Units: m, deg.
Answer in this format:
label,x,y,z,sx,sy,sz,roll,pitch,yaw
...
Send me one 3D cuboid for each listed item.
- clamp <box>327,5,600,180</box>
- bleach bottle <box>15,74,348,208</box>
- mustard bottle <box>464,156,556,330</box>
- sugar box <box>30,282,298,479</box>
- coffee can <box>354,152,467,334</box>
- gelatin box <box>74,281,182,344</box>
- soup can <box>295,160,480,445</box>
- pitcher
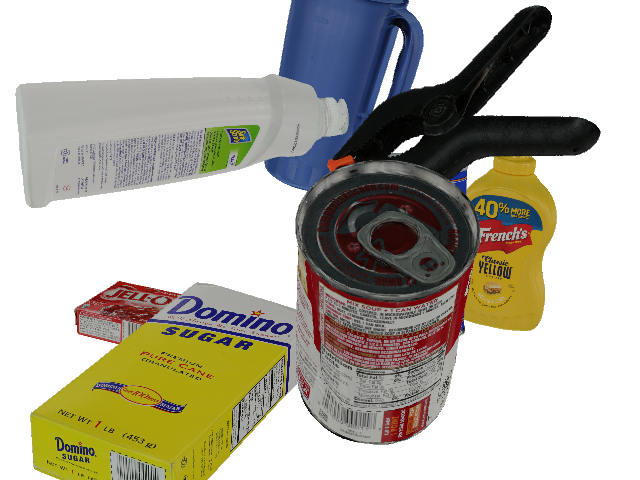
label,x,y,z,sx,sy,sz,roll,pitch,yaw
clamp,0.088,-0.067,0.665,0.171,0.120,0.039,-33,-49,14
bleach bottle,-0.103,-0.082,0.825,0.250,0.068,0.103,-6,-28,-16
mustard bottle,0.185,-0.010,1.065,0.096,0.192,0.058,12,19,21
sugar box,-0.080,0.086,0.635,0.093,0.048,0.176,15,31,20
coffee can,0.067,0.004,0.865,0.103,0.140,0.103,-1,11,0
gelatin box,-0.169,0.068,0.983,0.089,0.030,0.073,11,22,21
soup can,0.024,0.028,0.426,0.068,0.068,0.102,0,-42,-1
pitcher,0.018,-0.180,1.239,0.145,0.243,0.149,9,23,-12
